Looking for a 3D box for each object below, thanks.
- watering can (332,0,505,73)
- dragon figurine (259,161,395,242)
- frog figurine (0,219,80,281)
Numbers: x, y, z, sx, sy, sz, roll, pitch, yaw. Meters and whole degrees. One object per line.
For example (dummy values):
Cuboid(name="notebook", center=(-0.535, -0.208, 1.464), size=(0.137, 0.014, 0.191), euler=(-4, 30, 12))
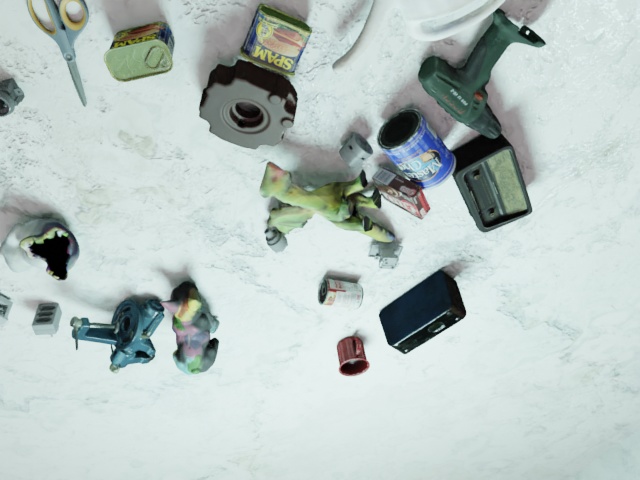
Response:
Cuboid(name="watering can", center=(0.150, -0.409, 0.813), size=(0.346, 0.106, 0.220), euler=(-22, 131, 9))
Cuboid(name="dragon figurine", center=(0.003, -0.057, 1.130), size=(0.242, 0.124, 0.404), euler=(-5, 154, 22))
Cuboid(name="frog figurine", center=(-0.595, 0.017, 1.090), size=(0.159, 0.124, 0.135), euler=(2, 156, 40))
